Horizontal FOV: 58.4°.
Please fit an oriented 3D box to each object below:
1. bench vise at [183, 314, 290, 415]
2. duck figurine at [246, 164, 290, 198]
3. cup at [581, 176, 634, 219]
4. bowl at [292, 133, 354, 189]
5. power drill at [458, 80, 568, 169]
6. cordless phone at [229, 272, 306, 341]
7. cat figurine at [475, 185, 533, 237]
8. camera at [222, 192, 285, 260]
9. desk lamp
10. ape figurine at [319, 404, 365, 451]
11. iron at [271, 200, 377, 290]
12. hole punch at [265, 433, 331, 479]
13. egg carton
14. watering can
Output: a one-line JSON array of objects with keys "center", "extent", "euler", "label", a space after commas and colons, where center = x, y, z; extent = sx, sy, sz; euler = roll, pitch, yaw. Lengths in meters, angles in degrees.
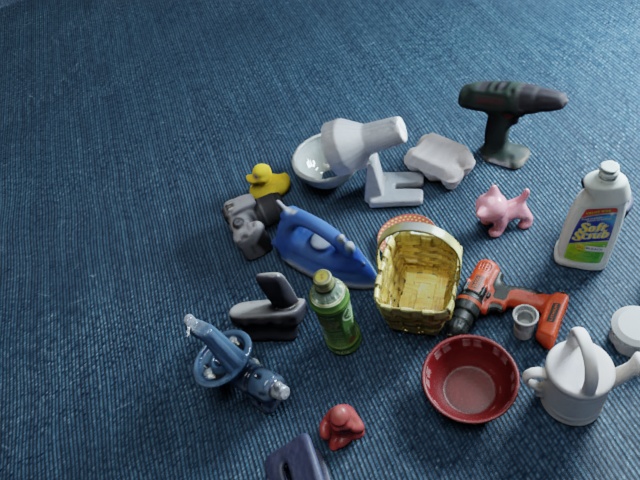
[{"center": [-0.145, 0.205, 1.010], "extent": [0.207, 0.220, 0.121], "euler": [5, 54, 18], "label": "bench vise"}, {"center": [-0.127, -0.147, 1.374], "extent": [0.104, 0.086, 0.077], "euler": [-15, 50, 2], "label": "duck figurine"}, {"center": [0.550, -0.063, 1.129], "extent": [0.092, 0.095, 0.117], "euler": [-24, 50, -5], "label": "cup"}, {"center": [0.021, -0.178, 1.368], "extent": [0.167, 0.075, 0.167], "euler": [-7, 51, 9], "label": "bowl"}, {"center": [0.413, -0.258, 1.246], "extent": [0.228, 0.209, 0.076], "euler": [23, 61, 29], "label": "power drill"}, {"center": [-0.111, 0.113, 1.098], "extent": [0.147, 0.185, 0.094], "euler": [-7, 51, 9], "label": "cordless phone"}, {"center": [0.368, -0.067, 1.164], "extent": [0.128, 0.118, 0.067], "euler": [-19, 50, -1], "label": "cat figurine"}, {"center": [-0.141, -0.052, 1.292], "extent": [0.137, 0.101, 0.143], "euler": [-24, 50, -5], "label": "camera"}, {"center": [0.118, -0.177, 1.253], "extent": [0.203, 0.214, 0.118], "euler": [-2, 52, 13], "label": "desk lamp"}, {"center": [0.036, 0.308, 0.966], "extent": [0.077, 0.092, 0.076], "euler": [7, 54, 20], "label": "ape figurine"}, {"center": [0.011, 0.004, 1.182], "extent": [0.257, 0.142, 0.119], "euler": [26, 62, 30], "label": "iron"}, {"center": [-0.039, 0.385, 0.924], "extent": [0.101, 0.091, 0.108], "euler": [-22, 50, -3], "label": "hole punch"}, {"center": [0.274, -0.182, 1.311], "extent": [0.149, 0.069, 0.107], "euler": [30, 64, 32], "label": "egg carton"}, {"center": [0.409, 0.203, 0.888], "extent": [0.173, 0.194, 0.100], "euler": [-23, 50, -4], "label": "watering can"}]
